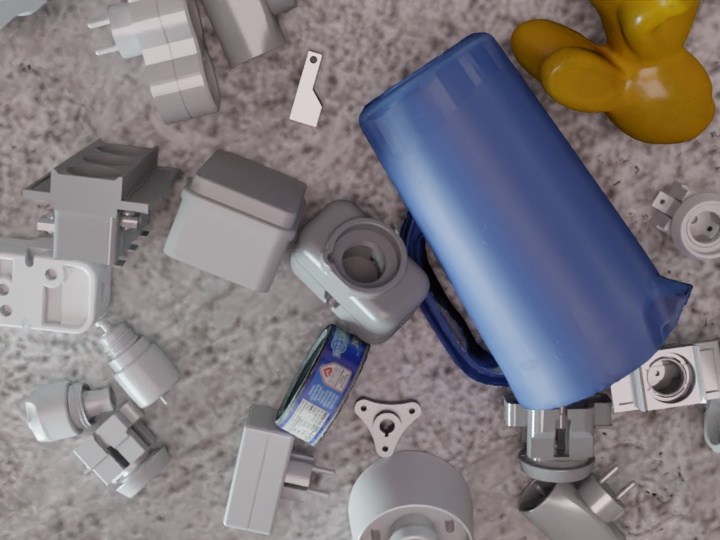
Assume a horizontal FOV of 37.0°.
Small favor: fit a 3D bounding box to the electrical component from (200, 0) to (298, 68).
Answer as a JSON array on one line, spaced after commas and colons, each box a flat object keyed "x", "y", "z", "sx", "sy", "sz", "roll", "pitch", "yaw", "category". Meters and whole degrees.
[{"x": -0.069, "y": -0.190, "z": 0.741, "sx": 0.079, "sy": 0.044, "sz": 0.077, "roll": -23, "pitch": 102, "yaw": 5, "category": "electrical component"}]

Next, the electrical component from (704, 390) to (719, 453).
[{"x": 0.304, "y": 0.065, "z": 0.777, "sx": 0.062, "sy": 0.089, "sz": 0.150, "roll": 12, "pitch": 103, "yaw": -3, "category": "electrical component"}]

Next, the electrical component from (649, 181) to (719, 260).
[{"x": 0.243, "y": -0.034, "z": 0.771, "sx": 0.066, "sy": 0.055, "sz": 0.048, "roll": 29, "pitch": 102, "yaw": -6, "category": "electrical component"}]

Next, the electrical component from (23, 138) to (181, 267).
[{"x": -0.173, "y": -0.047, "z": 0.736, "sx": 0.079, "sy": 0.121, "sz": 0.063, "roll": 7, "pitch": 106, "yaw": -2, "category": "electrical component"}]

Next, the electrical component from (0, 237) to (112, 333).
[{"x": -0.232, "y": 0.009, "z": 0.781, "sx": 0.095, "sy": 0.059, "sz": 0.053, "roll": 6, "pitch": 103, "yaw": -1, "category": "electrical component"}]

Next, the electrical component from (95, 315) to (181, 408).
[{"x": -0.169, "y": 0.067, "z": 0.804, "sx": 0.040, "sy": 0.040, "sz": 0.078, "roll": -36, "pitch": 100, "yaw": 8, "category": "electrical component"}]

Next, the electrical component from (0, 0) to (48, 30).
[{"x": -0.211, "y": -0.252, "z": 0.697, "sx": 0.186, "sy": 0.060, "sz": 0.105, "roll": -39, "pitch": 71, "yaw": 8, "category": "electrical component"}]

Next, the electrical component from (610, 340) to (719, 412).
[{"x": 0.222, "y": 0.078, "z": 0.793, "sx": 0.081, "sy": 0.064, "sz": 0.042, "roll": -8, "pitch": 88, "yaw": 2, "category": "electrical component"}]

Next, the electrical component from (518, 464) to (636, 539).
[{"x": 0.177, "y": 0.183, "z": 0.829, "sx": 0.077, "sy": 0.043, "sz": 0.079, "roll": 44, "pitch": 99, "yaw": -9, "category": "electrical component"}]

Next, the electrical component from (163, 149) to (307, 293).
[{"x": -0.083, "y": -0.037, "z": 0.743, "sx": 0.078, "sy": 0.113, "sz": 0.057, "roll": 22, "pitch": 105, "yaw": -5, "category": "electrical component"}]

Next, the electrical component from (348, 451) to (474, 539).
[{"x": 0.041, "y": 0.199, "z": 0.835, "sx": 0.099, "sy": 0.064, "sz": 0.099, "roll": -1, "pitch": 117, "yaw": -1, "category": "electrical component"}]

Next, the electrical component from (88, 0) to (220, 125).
[{"x": -0.150, "y": -0.168, "z": 0.743, "sx": 0.074, "sy": 0.052, "sz": 0.138, "roll": -13, "pitch": 102, "yaw": 3, "category": "electrical component"}]

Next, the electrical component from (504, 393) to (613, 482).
[{"x": 0.148, "y": 0.124, "z": 0.809, "sx": 0.078, "sy": 0.058, "sz": 0.057, "roll": -1, "pitch": 101, "yaw": 1, "category": "electrical component"}]

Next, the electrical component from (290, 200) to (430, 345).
[{"x": 0.000, "y": 0.000, "z": 0.760, "sx": 0.095, "sy": 0.059, "sz": 0.054, "roll": 44, "pitch": 68, "yaw": 7, "category": "electrical component"}]

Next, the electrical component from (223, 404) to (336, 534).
[{"x": -0.057, "y": 0.156, "z": 0.821, "sx": 0.076, "sy": 0.047, "sz": 0.083, "roll": 13, "pitch": 103, "yaw": -3, "category": "electrical component"}]

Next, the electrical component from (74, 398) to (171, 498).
[{"x": -0.178, "y": 0.139, "z": 0.819, "sx": 0.066, "sy": 0.048, "sz": 0.055, "roll": -42, "pitch": 92, "yaw": 9, "category": "electrical component"}]

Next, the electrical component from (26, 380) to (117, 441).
[{"x": -0.216, "y": 0.104, "z": 0.812, "sx": 0.062, "sy": 0.043, "sz": 0.043, "roll": -13, "pitch": 103, "yaw": 2, "category": "electrical component"}]
